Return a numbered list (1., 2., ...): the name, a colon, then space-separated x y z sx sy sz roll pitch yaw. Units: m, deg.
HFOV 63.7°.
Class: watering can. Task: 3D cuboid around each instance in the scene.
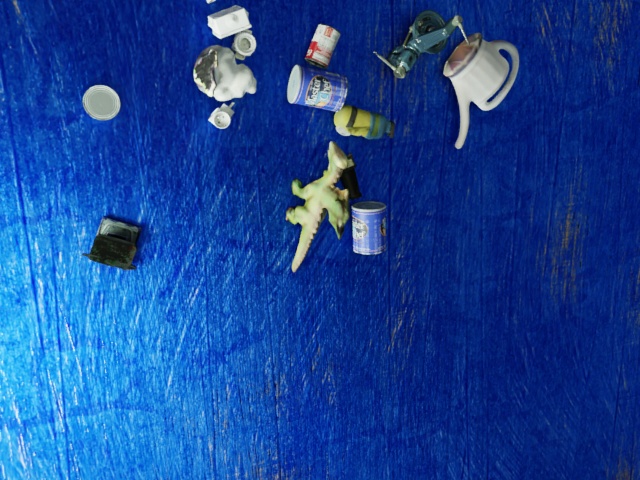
1. watering can: 0.463 -0.468 1.559 0.222 0.105 0.347 35 91 -22

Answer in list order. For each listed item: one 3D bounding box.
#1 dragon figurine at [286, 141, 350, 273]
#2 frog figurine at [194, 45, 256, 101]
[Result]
1. dragon figurine: 0.004 -0.073 1.441 0.122 0.245 0.407 4 101 -24
2. frog figurine: -0.244 -0.435 1.352 0.160 0.122 0.136 -15 104 -52
